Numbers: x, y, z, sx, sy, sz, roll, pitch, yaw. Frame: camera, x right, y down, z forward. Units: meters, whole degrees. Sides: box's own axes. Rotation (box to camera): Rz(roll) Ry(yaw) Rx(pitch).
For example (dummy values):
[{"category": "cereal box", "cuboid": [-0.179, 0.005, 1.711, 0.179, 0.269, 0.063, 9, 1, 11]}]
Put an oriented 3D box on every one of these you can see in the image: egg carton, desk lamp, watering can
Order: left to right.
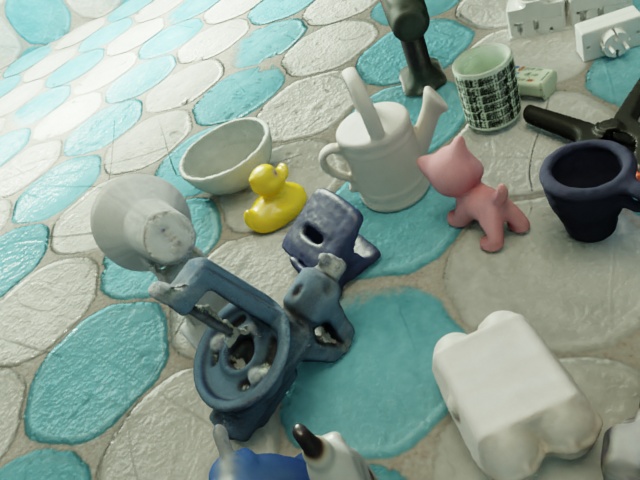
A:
[{"category": "desk lamp", "cuboid": [-0.165, 0.029, 0.689, 0.118, 0.214, 0.202, -42, 41, -17]}, {"category": "watering can", "cuboid": [0.079, -0.143, 0.751, 0.173, 0.195, 0.100, -35, 40, -9]}, {"category": "egg carton", "cuboid": [0.163, 0.133, 0.502, 0.107, 0.070, 0.150, -26, 39, 2]}]

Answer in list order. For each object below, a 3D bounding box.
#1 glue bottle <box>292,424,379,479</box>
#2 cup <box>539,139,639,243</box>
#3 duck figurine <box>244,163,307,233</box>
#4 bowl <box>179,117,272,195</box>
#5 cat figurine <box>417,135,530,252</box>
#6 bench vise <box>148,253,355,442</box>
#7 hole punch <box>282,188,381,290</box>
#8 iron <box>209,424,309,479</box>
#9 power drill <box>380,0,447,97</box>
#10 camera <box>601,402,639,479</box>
[{"category": "glue bottle", "cuboid": [0.017, 0.187, 0.444, 0.037, 0.174, 0.078, -25, 39, 4]}, {"category": "cup", "cuboid": [0.292, -0.039, 0.596, 0.092, 0.095, 0.117, -38, 40, -13]}, {"category": "duck figurine", "cuboid": [-0.077, -0.069, 0.846, 0.105, 0.086, 0.077, -43, 42, -18]}, {"category": "bowl", "cuboid": [-0.145, -0.128, 0.959, 0.167, 0.075, 0.167, -16, 41, 14]}, {"category": "cat figurine", "cuboid": [0.176, -0.064, 0.672, 0.067, 0.118, 0.127, -36, 40, -10]}, {"category": "bench vise", "cuboid": [-0.069, 0.073, 0.581, 0.121, 0.220, 0.208, 6, 50, 35]}, {"category": "hole punch", "cuboid": [0.007, 0.003, 0.717, 0.101, 0.091, 0.108, -38, 40, -13]}, {"category": "iron", "cuboid": [-0.041, 0.267, 0.416, 0.118, 0.142, 0.258, -22, 39, 7]}, {"category": "power drill", "cuboid": [0.141, -0.353, 0.935, 0.075, 0.209, 0.229, -19, 40, 11]}, {"category": "camera", "cuboid": [0.286, 0.130, 0.410, 0.142, 0.101, 0.137, 4, 48, 33]}]
